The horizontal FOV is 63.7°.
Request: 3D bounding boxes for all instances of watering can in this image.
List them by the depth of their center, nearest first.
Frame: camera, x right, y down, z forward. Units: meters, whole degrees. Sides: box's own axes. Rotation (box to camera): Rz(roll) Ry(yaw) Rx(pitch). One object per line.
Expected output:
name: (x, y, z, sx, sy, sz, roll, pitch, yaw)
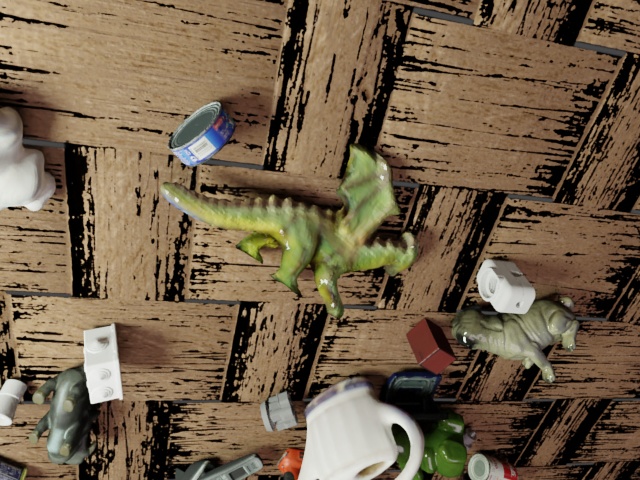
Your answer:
watering can: (0.023, 0.396, 0.952, 0.346, 0.229, 0.102, -32, 137, 11)

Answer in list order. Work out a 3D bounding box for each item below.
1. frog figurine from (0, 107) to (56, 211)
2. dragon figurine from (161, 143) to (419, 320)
frog figurine: (-0.402, -0.102, 0.631, 0.136, 0.124, 0.159, -55, 153, 14)
dragon figurine: (0.002, -0.038, 0.759, 0.405, 0.124, 0.243, 39, 91, -32)
